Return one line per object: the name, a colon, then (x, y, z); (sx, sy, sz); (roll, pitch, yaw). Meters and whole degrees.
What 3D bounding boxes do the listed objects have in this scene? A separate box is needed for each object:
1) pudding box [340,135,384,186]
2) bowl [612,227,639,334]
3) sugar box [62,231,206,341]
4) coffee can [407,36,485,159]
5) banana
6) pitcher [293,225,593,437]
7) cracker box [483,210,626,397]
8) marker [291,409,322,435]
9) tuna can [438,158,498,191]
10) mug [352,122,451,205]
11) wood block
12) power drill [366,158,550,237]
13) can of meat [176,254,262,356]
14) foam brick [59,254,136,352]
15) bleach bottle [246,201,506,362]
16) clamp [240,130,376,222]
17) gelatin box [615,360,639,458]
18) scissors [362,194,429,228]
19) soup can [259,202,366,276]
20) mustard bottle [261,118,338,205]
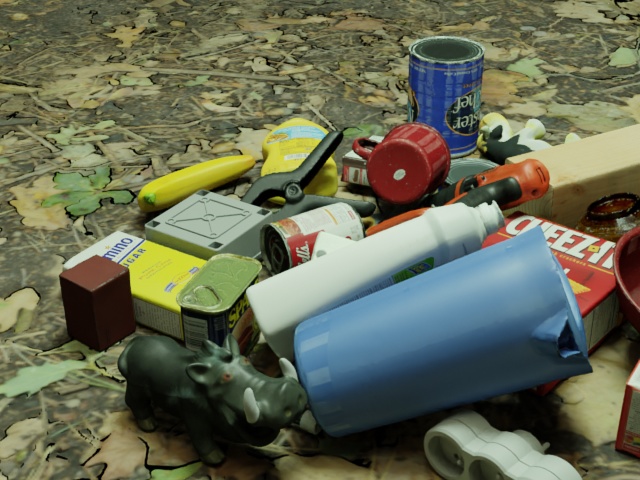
pudding box: (0.088, -0.101, 1.390); (0.090, 0.039, 0.113); (11, 22, 21)
bowl: (0.350, 0.060, 1.035); (0.162, 0.055, 0.162); (9, 44, -9)
sugar box: (-0.182, 0.046, 1.146); (0.176, 0.048, 0.093); (19, 35, 28)
coffee can: (0.170, -0.195, 1.460); (0.103, 0.140, 0.103); (0, 30, 0)
banana: (-0.165, -0.069, 1.343); (0.070, 0.037, 0.197); (2, 20, 38)
pitcher: (0.105, 0.084, 0.941); (0.243, 0.149, 0.145); (-19, 66, 11)
cracker box: (0.214, 0.055, 1.095); (0.164, 0.072, 0.213); (23, 37, 34)
marker: (-0.052, 0.151, 0.987); (0.121, 0.020, 0.020); (16, 34, 27)
tuna can: (0.192, -0.071, 1.350); (0.086, 0.034, 0.086); (-1, 30, 0)
mug: (0.093, -0.094, 1.279); (0.117, 0.093, 0.081); (26, 22, 10)
wood block: (0.331, -0.065, 1.282); (0.205, 0.090, 0.091); (-16, 33, -23)
power drill: (0.140, -0.028, 1.190); (0.187, 0.057, 0.185); (-30, 5, -38)
can of meat: (-0.097, 0.076, 1.054); (0.057, 0.084, 0.102); (10, 32, 18)
foam brick: (-0.226, 0.064, 1.085); (0.051, 0.078, 0.052); (23, 38, 32)
bleach bottle: (0.059, 0.031, 1.026); (0.251, 0.102, 0.068); (-25, 66, 1)
clamp: (-0.027, -0.063, 1.283); (0.171, 0.039, 0.120); (-14, 61, 1)
gelatin box: (0.293, 0.138, 0.948); (0.030, 0.073, 0.089); (18, 34, 26)
scissors: (0.082, -0.035, 1.310); (0.096, 0.016, 0.201); (7, 31, 14)
soup can: (-0.008, 0.001, 1.197); (0.102, 0.068, 0.069); (-17, 34, -28)
mustard bottle: (-0.028, -0.113, 1.403); (0.096, 0.058, 0.191); (-6, 30, 1)
